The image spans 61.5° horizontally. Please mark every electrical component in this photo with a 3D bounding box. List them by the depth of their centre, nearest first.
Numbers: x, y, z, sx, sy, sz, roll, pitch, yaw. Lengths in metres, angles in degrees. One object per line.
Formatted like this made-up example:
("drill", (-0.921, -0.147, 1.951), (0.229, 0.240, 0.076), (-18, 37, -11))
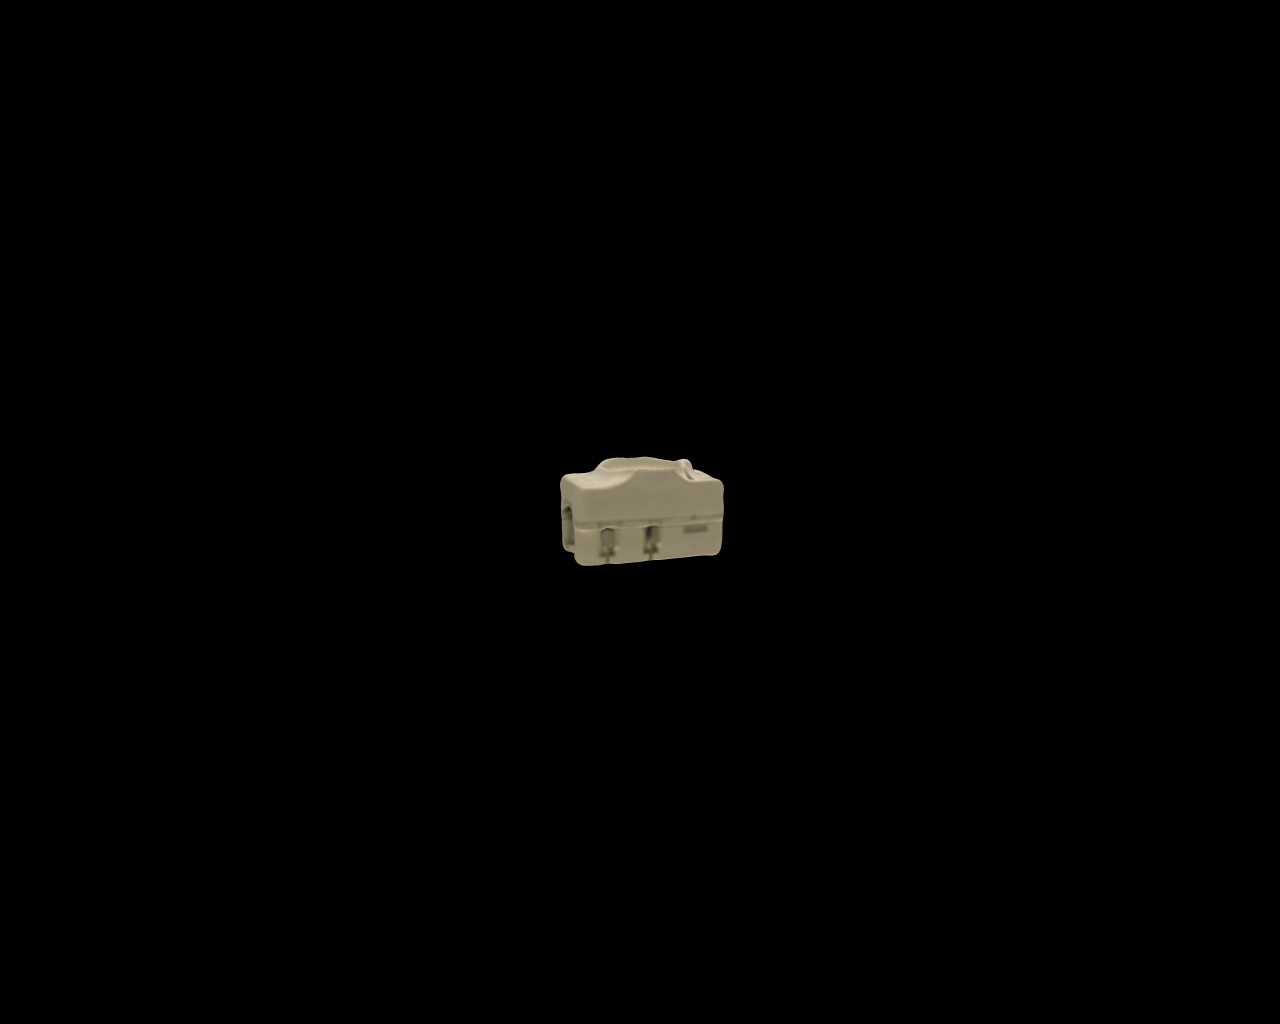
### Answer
("electrical component", (0.001, -0.003, 0.650), (0.089, 0.055, 0.050), (-3, 12, -16))
